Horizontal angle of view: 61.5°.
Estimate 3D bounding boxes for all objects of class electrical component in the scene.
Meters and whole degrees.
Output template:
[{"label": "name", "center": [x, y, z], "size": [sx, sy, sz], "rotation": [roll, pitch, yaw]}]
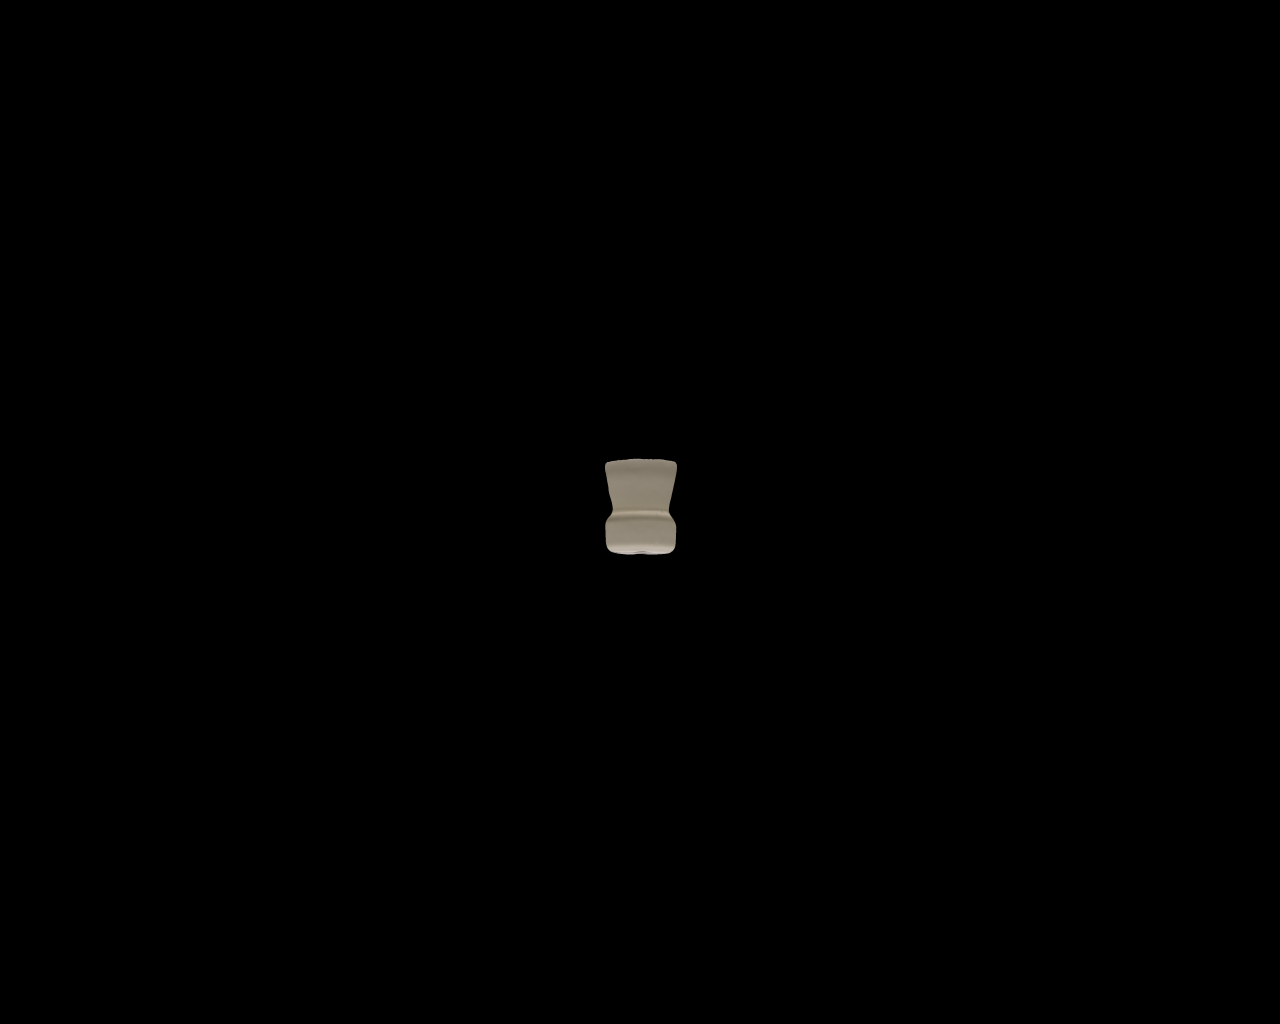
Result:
[{"label": "electrical component", "center": [0.001, -0.003, 0.650], "size": [0.045, 0.055, 0.045], "rotation": [0, -4, 0]}]
